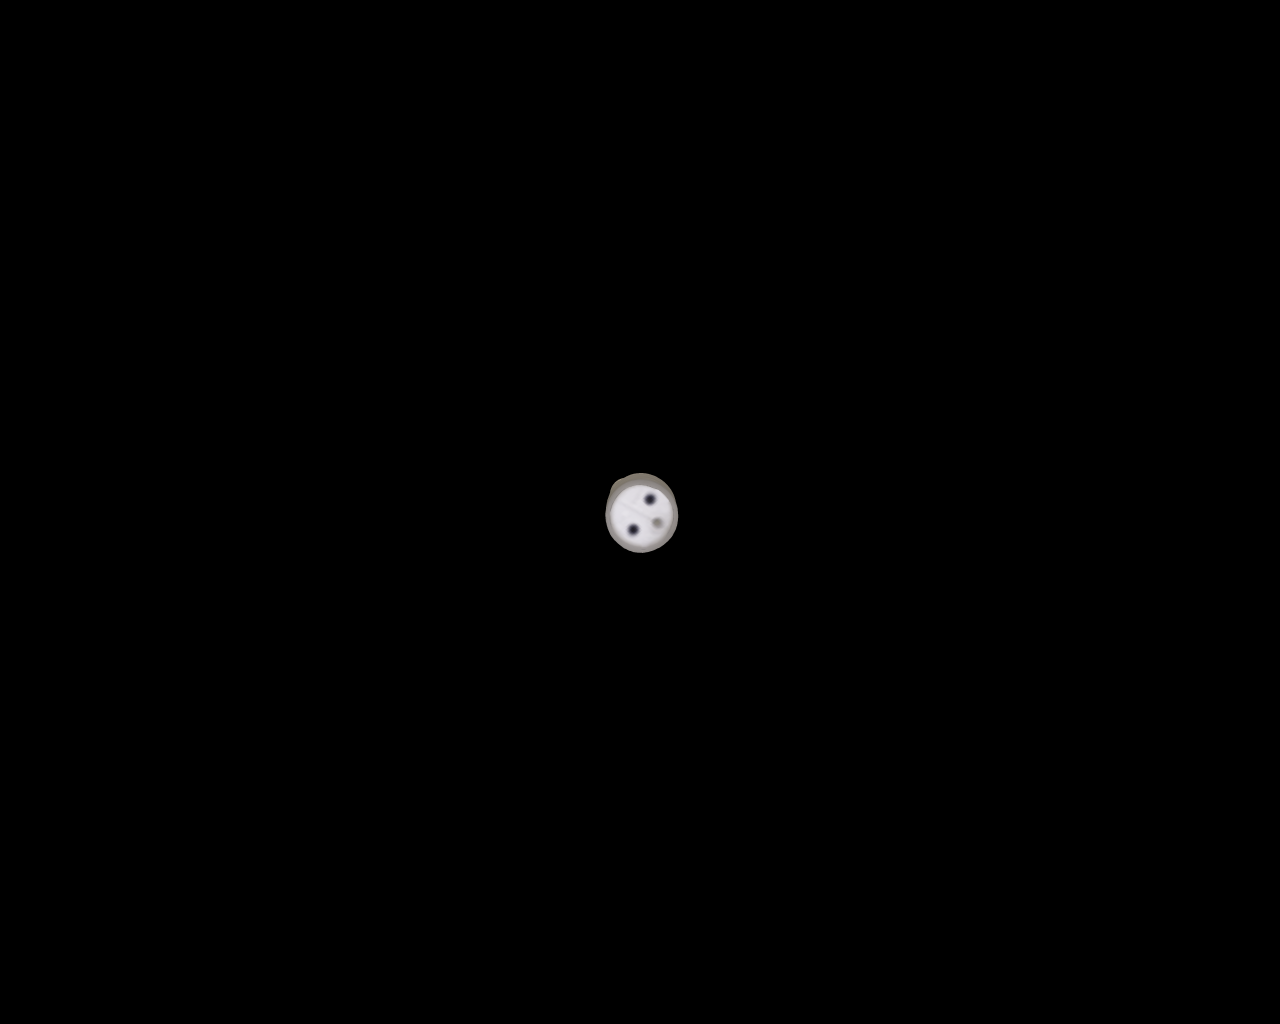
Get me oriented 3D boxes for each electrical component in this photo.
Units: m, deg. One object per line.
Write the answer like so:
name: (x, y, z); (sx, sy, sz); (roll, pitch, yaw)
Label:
electrical component: (0.001, -0.003, 0.650); (0.043, 0.043, 0.081); (0, 9, 0)
